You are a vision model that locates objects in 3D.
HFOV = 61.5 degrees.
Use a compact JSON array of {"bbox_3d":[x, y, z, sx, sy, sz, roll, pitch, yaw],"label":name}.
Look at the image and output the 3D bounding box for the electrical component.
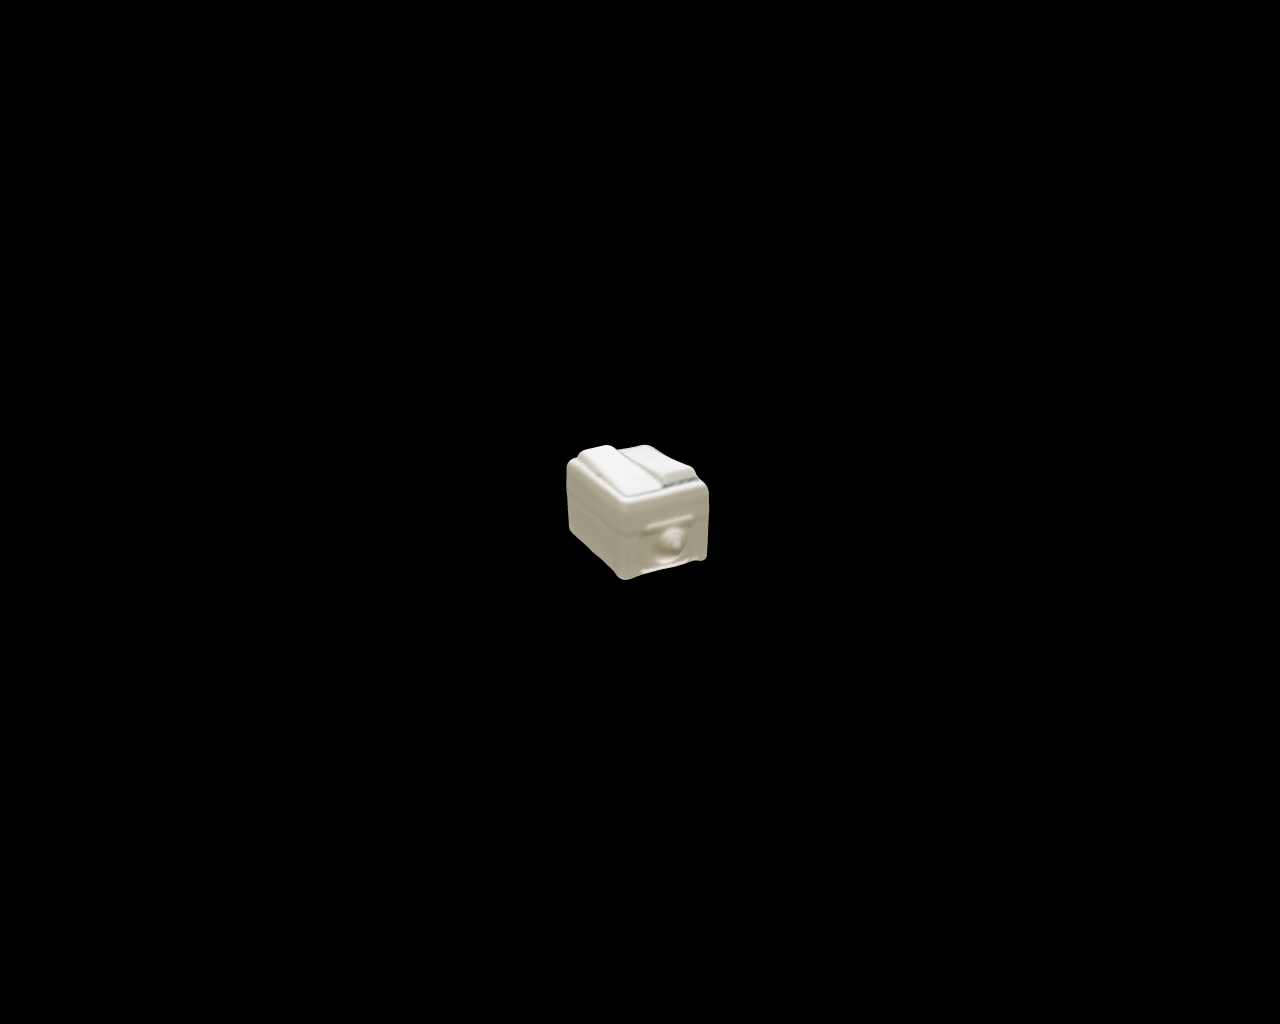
[{"bbox_3d":[0.001,-0.003,0.650,0.062,0.061,0.096,-12,27,-25],"label":"electrical component"}]
